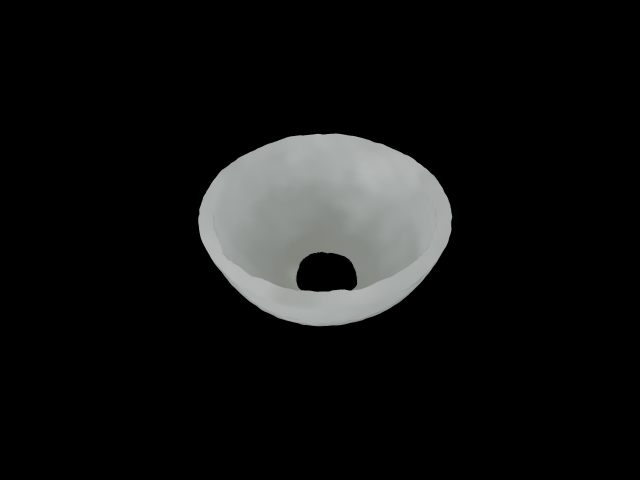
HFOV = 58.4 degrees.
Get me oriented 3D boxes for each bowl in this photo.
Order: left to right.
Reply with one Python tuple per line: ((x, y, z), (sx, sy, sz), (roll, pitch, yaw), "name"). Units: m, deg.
((0.004, 0.001, 0.400), (0.167, 0.075, 0.167), (0, 44, 0), "bowl")
